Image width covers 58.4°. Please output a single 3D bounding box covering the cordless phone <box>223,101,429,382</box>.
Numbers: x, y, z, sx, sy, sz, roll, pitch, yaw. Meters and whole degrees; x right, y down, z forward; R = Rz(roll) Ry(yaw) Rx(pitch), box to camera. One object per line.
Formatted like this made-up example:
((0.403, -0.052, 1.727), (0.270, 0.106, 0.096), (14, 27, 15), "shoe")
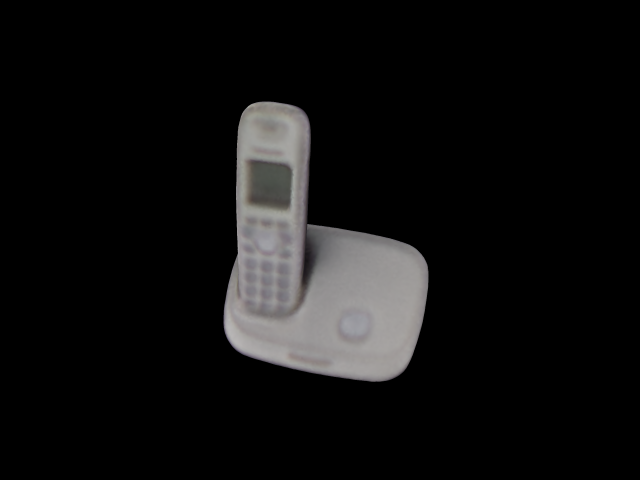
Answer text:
((0.004, 0.001, 0.400), (0.147, 0.185, 0.094), (7, 31, 13), "cordless phone")
